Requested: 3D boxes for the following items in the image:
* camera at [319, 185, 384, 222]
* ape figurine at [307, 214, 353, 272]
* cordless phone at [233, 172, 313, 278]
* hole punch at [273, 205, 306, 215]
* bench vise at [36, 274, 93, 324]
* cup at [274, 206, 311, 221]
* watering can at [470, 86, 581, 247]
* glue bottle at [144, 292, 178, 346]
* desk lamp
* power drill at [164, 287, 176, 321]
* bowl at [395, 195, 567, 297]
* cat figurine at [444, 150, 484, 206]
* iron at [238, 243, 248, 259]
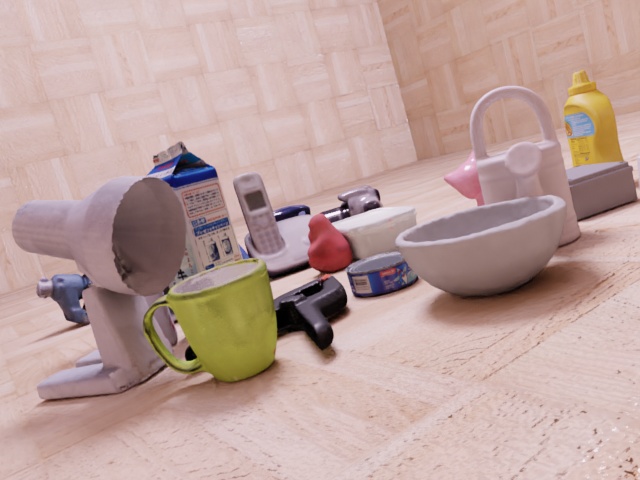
[{"bbox_3d":[0.055,-0.046,1.123,0.137,0.101,0.143,-16,8,-1],"label":"camera"},{"bbox_3d":[0.008,0.003,0.897,0.078,0.092,0.076,-22,10,-38],"label":"ape figurine"},{"bbox_3d":[-0.068,-0.038,0.996,0.148,0.185,0.094,-20,9,-25],"label":"cordless phone"},{"bbox_3d":[-0.071,-0.026,1.275,0.108,0.091,0.101,-15,8,11],"label":"hole punch"},{"bbox_3d":[-0.425,0.035,1.078,0.121,0.220,0.208,-11,9,31],"label":"bench vise"},{"bbox_3d":[-0.068,-0.017,1.189,0.118,0.095,0.091,-17,8,-7],"label":"cup"},{"bbox_3d":[0.240,-0.087,0.680,0.101,0.194,0.172,-17,8,-5],"label":"watering can"},{"bbox_3d":[-0.224,0.050,0.729,0.037,0.173,0.078,-18,8,-17],"label":"glue bottle"},{"bbox_3d":[-0.231,0.048,0.609,0.202,0.213,0.118,-13,9,23],"label":"desk lamp"},{"bbox_3d":[-0.254,0.023,0.854,0.230,0.208,0.075,-21,9,-34],"label":"power drill"},{"bbox_3d":[0.164,0.013,0.571,0.167,0.075,0.167,-16,8,2],"label":"bowl"},{"bbox_3d":[0.273,-0.092,0.939,0.067,0.118,0.127,-23,10,-41],"label":"cat figurine"},{"bbox_3d":[-0.251,0.013,1.173,0.257,0.141,0.119,-12,9,29],"label":"iron"}]
